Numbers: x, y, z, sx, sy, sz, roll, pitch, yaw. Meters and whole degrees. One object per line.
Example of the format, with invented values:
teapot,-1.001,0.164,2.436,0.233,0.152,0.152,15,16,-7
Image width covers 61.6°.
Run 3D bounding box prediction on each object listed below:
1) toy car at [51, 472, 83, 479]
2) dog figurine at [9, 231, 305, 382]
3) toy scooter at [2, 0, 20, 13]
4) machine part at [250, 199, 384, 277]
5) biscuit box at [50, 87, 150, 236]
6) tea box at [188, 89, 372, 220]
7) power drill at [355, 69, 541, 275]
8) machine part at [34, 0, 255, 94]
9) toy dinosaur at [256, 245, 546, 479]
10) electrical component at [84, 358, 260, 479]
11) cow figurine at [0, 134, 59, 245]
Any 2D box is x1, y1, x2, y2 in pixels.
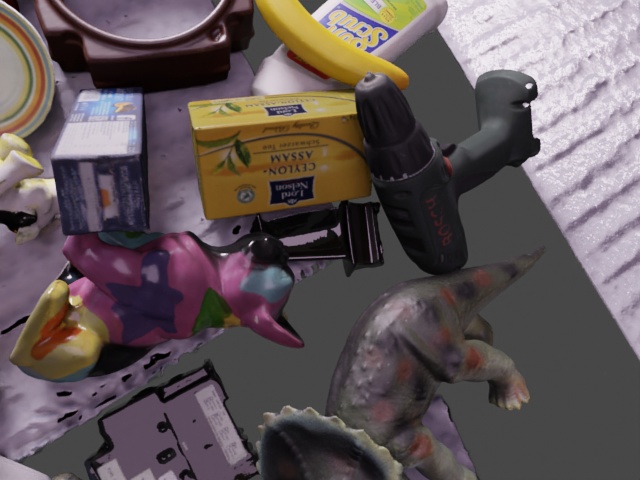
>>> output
toy car,-0.189,0.293,0.440,0.056,0.073,0.201,-18,85,-15
dog figurine,-0.126,0.063,0.477,0.219,0.108,0.191,25,91,-17
toy scooter,-0.335,-0.215,0.499,0.135,0.075,0.183,-12,88,-13
machine part,-0.001,-0.002,0.552,0.139,0.039,0.084,-2,89,-14
biscuit box,-0.175,-0.075,0.448,0.059,0.203,0.062,-5,119,-15
tea box,-0.036,-0.086,0.521,0.170,0.068,0.098,-11,127,-14
power drill,0.135,-0.092,0.533,0.207,0.086,0.231,-43,128,-31
machine part,-0.175,-0.256,0.534,0.201,0.087,0.201,-12,84,-13
toy dinosaur,0.079,0.120,0.487,0.192,0.131,0.405,41,63,-25
electrical component,-0.134,0.186,0.480,0.134,0.058,0.115,-25,85,-15
cow figurine,-0.287,-0.045,0.459,0.098,0.068,0.167,-52,128,-3
